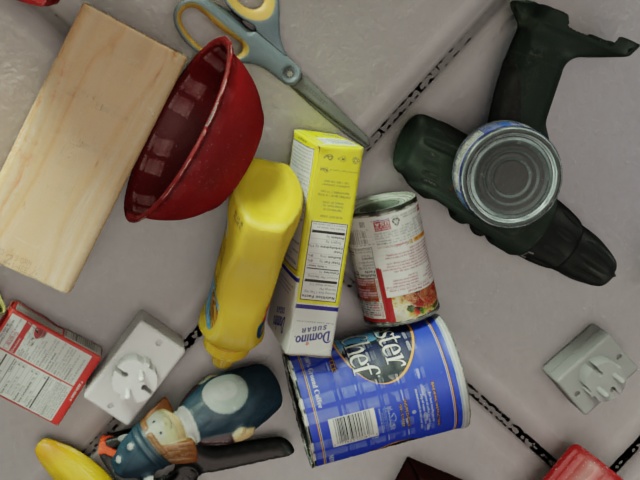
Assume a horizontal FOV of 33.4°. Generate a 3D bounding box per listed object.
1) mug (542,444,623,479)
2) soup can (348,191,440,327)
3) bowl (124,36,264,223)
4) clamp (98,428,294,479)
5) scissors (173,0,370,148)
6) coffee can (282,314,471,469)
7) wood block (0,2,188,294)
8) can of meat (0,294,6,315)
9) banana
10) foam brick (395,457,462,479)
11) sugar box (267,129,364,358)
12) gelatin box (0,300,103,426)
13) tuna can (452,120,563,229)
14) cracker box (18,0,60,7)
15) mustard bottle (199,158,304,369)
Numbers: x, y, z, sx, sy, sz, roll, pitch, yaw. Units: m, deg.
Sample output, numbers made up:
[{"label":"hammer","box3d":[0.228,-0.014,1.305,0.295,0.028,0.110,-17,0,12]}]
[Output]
[{"label":"mug","box3d":[0.249,0.250,0.997,0.081,0.093,0.117,-50,136,-2]},{"label":"soup can","box3d":[0.061,0.016,0.920,0.068,0.068,0.102,-14,103,-6]},{"label":"bowl","box3d":[-0.091,-0.075,0.833,0.055,0.162,0.162,28,96,-23]},{"label":"clamp","box3d":[-0.117,0.220,0.946,0.171,0.039,0.120,13,84,-7]},{"label":"scissors","box3d":[-0.024,-0.160,0.891,0.201,0.016,0.096,24,100,-19]},{"label":"coffee can","box3d":[0.047,0.130,0.924,0.140,0.103,0.103,-14,104,-6]},{"label":"wood block","box3d":[-0.192,-0.075,0.848,0.090,0.091,0.206,26,96,-14]},{"label":"can of meat","box3d":[-0.317,0.047,0.852,0.084,0.057,0.102,-35,147,2]},{"label":"banana","box3d":[-0.192,0.260,0.946,0.069,0.037,0.198,-15,104,-8]},{"label":"foam brick","box3d":[0.107,0.245,0.985,0.078,0.053,0.051,25,97,-12]},{"label":"sugar box","box3d":[-0.006,0.001,0.893,0.048,0.093,0.176,3,102,-13]},{"label":"gelatin box","box3d":[-0.242,0.105,0.909,0.089,0.030,0.073,31,96,-14]},{"label":"tuna can","box3d":[0.152,-0.053,0.869,0.086,0.034,0.086,-1,104,-4]},{"label":"cracker box","box3d":[-0.195,-0.250,0.747,0.072,0.214,0.164,16,99,-14]},{"label":"mustard bottle","box3d":[-0.063,0.034,0.882,0.058,0.096,0.192,11,126,-10]}]
